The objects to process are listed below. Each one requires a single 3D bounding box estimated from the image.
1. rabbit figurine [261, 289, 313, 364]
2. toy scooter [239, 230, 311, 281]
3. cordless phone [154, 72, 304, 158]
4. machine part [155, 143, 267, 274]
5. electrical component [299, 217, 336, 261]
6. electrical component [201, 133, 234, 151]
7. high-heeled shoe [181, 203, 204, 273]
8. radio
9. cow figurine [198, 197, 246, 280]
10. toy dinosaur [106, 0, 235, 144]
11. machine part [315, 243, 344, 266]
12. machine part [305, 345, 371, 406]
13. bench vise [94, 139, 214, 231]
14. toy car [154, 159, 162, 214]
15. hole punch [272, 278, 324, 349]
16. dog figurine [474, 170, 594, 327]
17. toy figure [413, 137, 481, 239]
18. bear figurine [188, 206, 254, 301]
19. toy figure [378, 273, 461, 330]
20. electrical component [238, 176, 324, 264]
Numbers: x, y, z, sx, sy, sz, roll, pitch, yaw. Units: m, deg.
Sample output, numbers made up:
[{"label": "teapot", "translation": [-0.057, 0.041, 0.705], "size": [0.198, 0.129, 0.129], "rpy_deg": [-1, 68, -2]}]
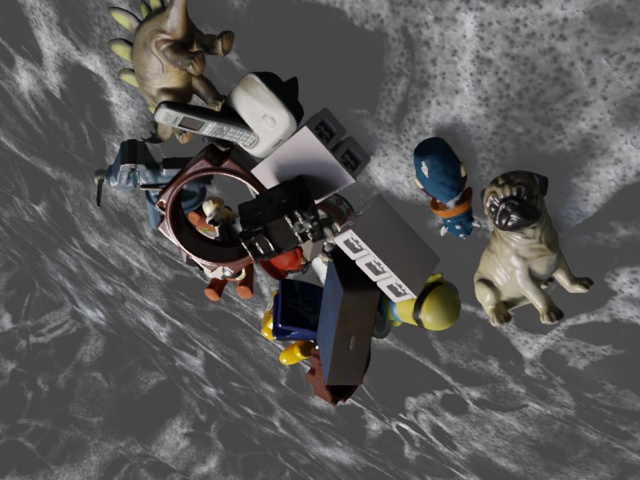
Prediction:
[{"label": "rabbit figurine", "translation": [-0.038, 0.197, 1.212], "size": [0.173, 0.162, 0.122], "rpy_deg": [31, 140, -21]}, {"label": "toy scooter", "translation": [-0.080, 0.034, 1.094], "size": [0.184, 0.075, 0.135], "rpy_deg": [5, 134, 48]}, {"label": "cordless phone", "translation": [-0.130, -0.187, 0.760], "size": [0.184, 0.088, 0.146], "rpy_deg": [5, 164, -30]}, {"label": "machine part", "translation": [-0.174, -0.053, 0.963], "size": [0.201, 0.087, 0.201], "rpy_deg": [-39, 111, 19]}, {"label": "electrical component", "translation": [-0.009, -0.005, 0.898], "size": [0.078, 0.045, 0.102], "rpy_deg": [58, 156, 30]}, {"label": "electrical component", "translation": [-0.182, -0.188, 0.965], "size": [0.063, 0.021, 0.094], "rpy_deg": [42, 148, -5]}, {"label": "high-heeled shoe", "translation": [-0.305, -0.034, 1.275], "size": [0.145, 0.086, 0.248], "rpy_deg": [-129, 34, -52]}, {"label": "radio", "translation": [0.046, 0.139, 0.972], "size": [0.073, 0.131, 0.229], "rpy_deg": [2, 121, -11]}, {"label": "cow figurine", "translation": [-0.193, -0.003, 1.081], "size": [0.098, 0.068, 0.167], "rpy_deg": [10, 112, 46]}, {"label": "toy dinosaur", "translation": [-0.245, -0.263, 0.867], "size": [0.198, 0.105, 0.471], "rpy_deg": [45, 146, 8]}, {"label": "machine part", "translation": [-0.002, -0.003, 1.003], "size": [0.138, 0.039, 0.084], "rpy_deg": [52, 154, -23]}, {"label": "machine part", "translation": [0.044, 0.271, 1.182], "size": [0.056, 0.179, 0.179], "rpy_deg": [17, 143, 37]}, {"label": "bench vise", "translation": [-0.324, -0.089, 1.072], "size": [0.240, 0.224, 0.129], "rpy_deg": [104, 146, -53]}, {"label": "toy car", "translation": [-0.370, -0.109, 1.229], "size": [0.089, 0.053, 0.202], "rpy_deg": [40, 153, 29]}, {"label": "hole punch", "translation": [-0.039, 0.143, 1.101], "size": [0.116, 0.142, 0.092], "rpy_deg": [2, 148, -5]}, {"label": "dog figurine", "translation": [0.246, 0.004, 0.716], "size": [0.172, 0.121, 0.190], "rpy_deg": [-18, 104, 50]}, {"label": "toy figure", "translation": [0.173, -0.066, 0.722], "size": [0.064, 0.058, 0.154], "rpy_deg": [13, 145, 45]}, {"label": "bear figurine", "translation": [-0.217, 0.026, 1.183], "size": [0.120, 0.132, 0.195], "rpy_deg": [-5, 138, 15]}, {"label": "toy figure", "translation": [0.158, 0.110, 0.929], "size": [0.180, 0.089, 0.082], "rpy_deg": [2, 139, 41]}, {"label": "electrical component", "translation": [-0.062, -0.037, 0.808], "size": [0.134, 0.115, 0.058], "rpy_deg": [-109, -6, -58]}]
